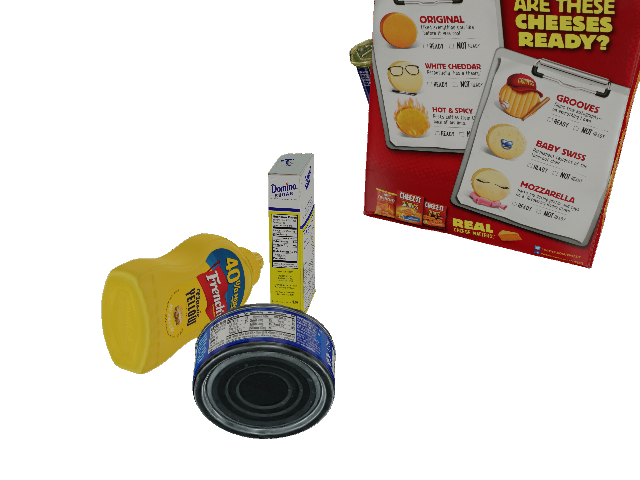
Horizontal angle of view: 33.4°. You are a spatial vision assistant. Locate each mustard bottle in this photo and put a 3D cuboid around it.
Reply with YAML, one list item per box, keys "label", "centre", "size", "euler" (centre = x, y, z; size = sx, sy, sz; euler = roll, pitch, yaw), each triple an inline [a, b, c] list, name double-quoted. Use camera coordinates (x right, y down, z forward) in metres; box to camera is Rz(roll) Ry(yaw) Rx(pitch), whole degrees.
- label: "mustard bottle"
  centre: [-0.116, 0.046, 0.983]
  size: [0.058, 0.096, 0.191]
  euler: [11, 22, 31]

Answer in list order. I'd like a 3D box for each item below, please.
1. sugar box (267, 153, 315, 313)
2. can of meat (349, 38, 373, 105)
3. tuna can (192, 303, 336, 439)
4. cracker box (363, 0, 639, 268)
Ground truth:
- label: "sugar box"
  centre: [-0.033, -0.007, 1.252]
  size: [0.048, 0.176, 0.093]
  euler: [0, 19, 9]
- label: "can of meat"
  centre: [0.086, -0.138, 0.924]
  size: [0.102, 0.084, 0.057]
  euler: [-17, 26, 8]
- label: "tuna can"
  centre: [-0.033, 0.080, 0.636]
  size: [0.086, 0.086, 0.033]
  euler: [0, 40, 0]
- label: "cracker box"
  centre: [0.118, -0.098, 0.690]
  size: [0.164, 0.214, 0.072]
  euler: [14, 41, 15]
